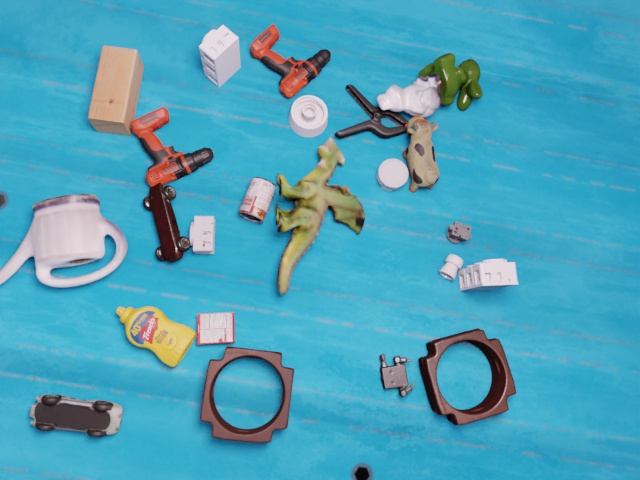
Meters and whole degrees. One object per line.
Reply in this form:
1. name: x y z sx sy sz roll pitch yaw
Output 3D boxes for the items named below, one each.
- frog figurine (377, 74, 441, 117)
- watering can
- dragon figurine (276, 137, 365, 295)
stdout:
1. frog figurine: 0.242 -0.374 1.397 0.160 0.120 0.139 -32 38 -14
2. watering can: -0.641 0.007 1.225 0.348 0.227 0.103 -9 -13 -8
3. dragon figurine: 0.004 -0.066 1.316 0.243 0.415 0.121 2 -13 -13
